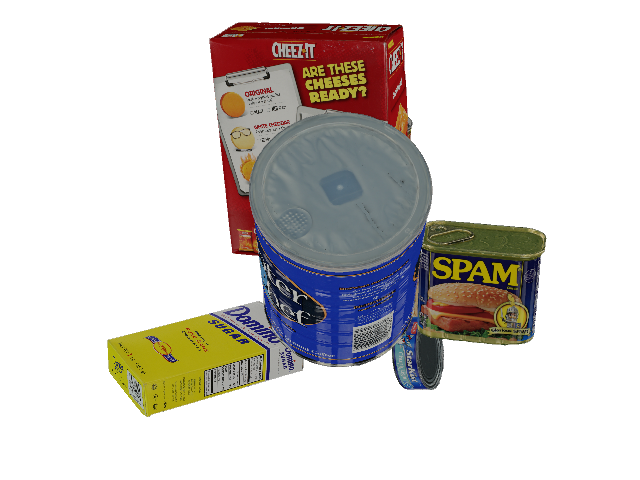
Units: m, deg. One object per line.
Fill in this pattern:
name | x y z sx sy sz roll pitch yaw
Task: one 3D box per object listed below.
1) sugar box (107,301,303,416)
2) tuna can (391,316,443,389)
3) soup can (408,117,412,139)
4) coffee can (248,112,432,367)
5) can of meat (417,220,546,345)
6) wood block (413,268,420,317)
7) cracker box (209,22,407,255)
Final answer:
sugar box | -0.114 0.114 1.070 0.175 0.048 0.093 -16 32 -28
tuna can | 0.113 0.130 1.237 0.034 0.086 0.086 -5 -2 26
soup can | 0.061 -0.086 1.175 0.068 0.102 0.068 4 29 -2
coffee can | 0.012 0.004 0.653 0.103 0.103 0.140 0 -29 1
can of meat | 0.129 0.035 0.870 0.102 0.084 0.057 5 24 13
wood block | 0.173 0.063 1.627 0.091 0.090 0.206 4 22 14
cracker box | -0.005 -0.089 0.980 0.164 0.214 0.072 5 26 18
